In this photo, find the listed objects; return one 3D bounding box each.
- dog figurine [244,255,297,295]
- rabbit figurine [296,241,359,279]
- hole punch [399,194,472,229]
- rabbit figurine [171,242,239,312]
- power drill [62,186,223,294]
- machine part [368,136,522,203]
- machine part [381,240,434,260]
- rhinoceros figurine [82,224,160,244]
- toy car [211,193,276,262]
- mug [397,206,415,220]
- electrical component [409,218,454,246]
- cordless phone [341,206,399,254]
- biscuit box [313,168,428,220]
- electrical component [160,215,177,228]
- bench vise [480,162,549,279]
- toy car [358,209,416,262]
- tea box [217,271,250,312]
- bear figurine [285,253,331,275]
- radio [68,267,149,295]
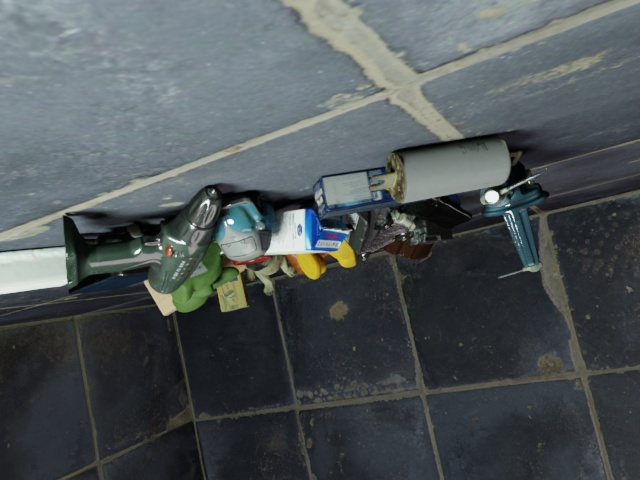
[{"bbox_3d":[-0.155,0.024,1.306,0.121,0.173,0.190,-49,148,-15],"label":"dog figurine"},{"bbox_3d":[-0.002,-0.003,1.140,0.173,0.162,0.122,5,-170,12],"label":"rabbit figurine"},{"bbox_3d":[0.243,-0.090,1.090,0.116,0.092,0.142,22,165,-18],"label":"hole punch"},{"bbox_3d":[-0.251,0.071,1.073,0.159,0.121,0.170,-32,158,-36],"label":"rabbit figurine"},{"bbox_3d":[-0.262,0.001,0.782,0.207,0.086,0.232,-9,148,-31],"label":"power drill"},{"bbox_3d":[0.189,-0.105,0.794,0.243,0.079,0.079,-10,174,-11],"label":"machine part"},{"bbox_3d":[0.200,-0.011,1.361,0.179,0.056,0.179,16,-158,-6],"label":"machine part"},{"bbox_3d":[-0.328,0.011,0.917,0.190,0.073,0.112,-10,-176,-37],"label":"rhinoceros figurine"},{"bbox_3d":[-0.128,-0.015,0.890,0.109,0.103,0.161,-12,172,12],"label":"toy car"},{"bbox_3d":[0.158,-0.057,1.218,0.109,0.081,0.107,6,153,-37],"label":"mug"},{"bbox_3d":[0.263,-0.049,1.278,0.134,0.114,0.058,-7,176,-42],"label":"electrical component"},{"bbox_3d":[0.115,-0.072,1.003,0.184,0.089,0.146,-32,156,-24],"label":"cordless phone"},{"bbox_3d":[0.094,-0.083,0.886,0.203,0.059,0.063,-10,172,-16],"label":"biscuit box"},{"bbox_3d":[-0.218,-0.034,0.904,0.094,0.021,0.063,-7,172,-33],"label":"electrical component"},{"bbox_3d":[0.343,-0.049,0.945,0.129,0.240,0.223,-18,-172,20],"label":"bench vise"},{"bbox_3d":[0.118,-0.010,1.183,0.073,0.056,0.202,32,135,-33],"label":"toy car"},{"bbox_3d":[-0.231,0.094,1.370,0.068,0.169,0.098,-12,172,-3],"label":"tea box"},{"bbox_3d":[0.009,-0.004,1.306,0.196,0.132,0.120,-34,-176,10],"label":"bear figurine"},{"bbox_3d":[-0.420,0.056,1.116,0.230,0.073,0.131,-19,170,38],"label":"radio"}]
